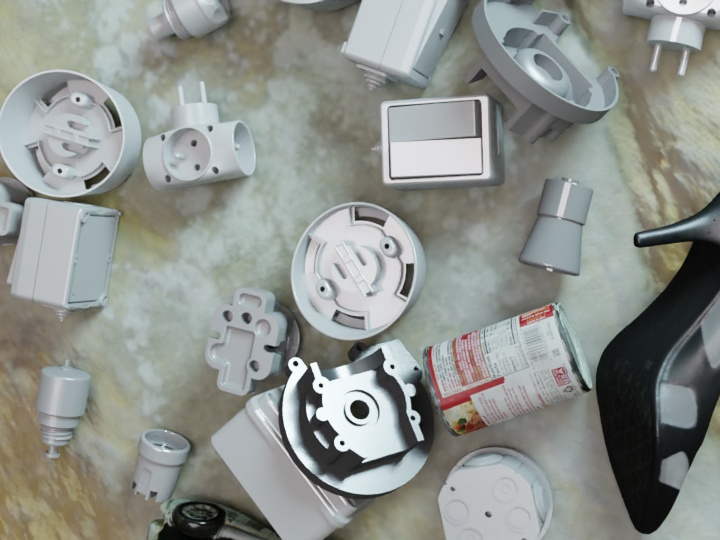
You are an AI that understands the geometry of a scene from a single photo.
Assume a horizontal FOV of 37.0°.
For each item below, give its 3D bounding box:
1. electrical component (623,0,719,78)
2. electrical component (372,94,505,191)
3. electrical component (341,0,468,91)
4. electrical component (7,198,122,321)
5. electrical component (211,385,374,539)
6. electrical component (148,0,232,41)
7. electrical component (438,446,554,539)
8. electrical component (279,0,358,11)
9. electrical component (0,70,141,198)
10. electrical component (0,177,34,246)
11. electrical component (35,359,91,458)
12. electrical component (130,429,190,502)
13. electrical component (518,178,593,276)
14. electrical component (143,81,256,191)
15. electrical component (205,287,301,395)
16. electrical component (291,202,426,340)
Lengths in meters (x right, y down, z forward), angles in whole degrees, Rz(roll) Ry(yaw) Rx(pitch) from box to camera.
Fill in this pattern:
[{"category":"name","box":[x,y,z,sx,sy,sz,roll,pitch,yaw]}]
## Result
[{"category":"electrical component","box":[0.218,-0.172,0.731,0.077,0.044,0.079,14,95,16]},{"category":"electrical component","box":[0.052,-0.091,0.774,0.096,0.061,0.061,-2,90,17]},{"category":"electrical component","box":[0.033,-0.173,0.778,0.061,0.062,0.096,22,97,15]},{"category":"electrical component","box":[-0.240,-0.008,0.864,0.061,0.062,0.096,12,94,16]},{"category":"electrical component","box":[-0.045,0.144,0.800,0.057,0.078,0.113,-42,80,16]},{"category":"electrical component","box":[-0.135,-0.200,0.838,0.062,0.043,0.043,-24,84,17]},{"category":"electrical component","box":[0.096,0.169,0.771,0.080,0.051,0.080,0,91,17]},{"category":"electrical component","box":[-0.030,-0.244,0.796,0.108,0.060,0.108,0,91,17]},{"category":"electrical component","box":[-0.228,-0.106,0.857,0.099,0.064,0.099,0,91,17]},{"category":"electrical component","box":[-0.303,-0.049,0.885,0.078,0.057,0.058,15,95,16]},{"category":"electrical component","box":[-0.245,0.114,0.879,0.040,0.040,0.078,12,95,16]},{"category":"electrical component","box":[-0.160,0.155,0.855,0.040,0.040,0.046,21,103,15]},{"category":"electrical component","box":[0.141,-0.032,0.760,0.044,0.044,0.065,14,90,16]},{"category":"electrical component","box":[-0.127,-0.106,0.837,0.077,0.044,0.079,-8,88,17]},{"category":"electrical component","box":[-0.079,0.053,0.819,0.058,0.057,0.078,13,95,16]},{"category":"electrical component","box":[0.000,0.000,0.790,0.099,0.064,0.099,0,91,17]}]
